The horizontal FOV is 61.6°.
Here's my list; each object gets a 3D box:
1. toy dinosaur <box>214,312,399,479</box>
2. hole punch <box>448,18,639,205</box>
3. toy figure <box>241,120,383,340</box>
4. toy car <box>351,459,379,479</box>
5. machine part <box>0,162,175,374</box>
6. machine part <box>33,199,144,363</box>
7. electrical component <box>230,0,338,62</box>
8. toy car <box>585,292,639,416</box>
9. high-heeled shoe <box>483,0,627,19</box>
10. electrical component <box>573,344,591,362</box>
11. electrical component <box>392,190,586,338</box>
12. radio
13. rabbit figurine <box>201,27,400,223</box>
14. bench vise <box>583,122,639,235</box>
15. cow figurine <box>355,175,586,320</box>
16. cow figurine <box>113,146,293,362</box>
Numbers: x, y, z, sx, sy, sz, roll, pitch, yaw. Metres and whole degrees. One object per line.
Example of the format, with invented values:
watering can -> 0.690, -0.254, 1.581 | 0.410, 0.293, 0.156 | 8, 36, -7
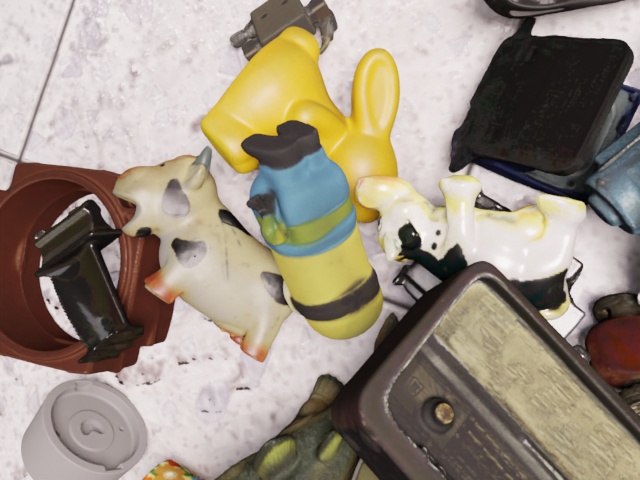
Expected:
toy dinosaur -> -0.079, 0.249, 0.425 | 0.105, 0.198, 0.471 | 37, 94, 19
hole punch -> 0.189, -0.099, 0.443 | 0.116, 0.092, 0.142 | 29, 97, 43
toy figure -> -0.004, 0.000, 0.422 | 0.082, 0.089, 0.179 | -19, 123, -6
toy car -> 0.069, 0.191, 0.384 | 0.109, 0.102, 0.161 | -1, 66, 41
machine part -> -0.253, 0.027, 0.554 | 0.201, 0.087, 0.201 | 8, 86, 17
machine part -> -0.204, 0.037, 0.476 | 0.084, 0.039, 0.139 | -27, 77, 7
electrical component -> -0.035, -0.203, 0.534 | 0.102, 0.045, 0.078 | -34, 48, 9
toy car -> 0.305, 0.077, 0.393 | 0.202, 0.053, 0.089 | -10, 49, 14
high-heeled shoe -> 0.249, -0.216, 0.392 | 0.249, 0.145, 0.086 | -2, 119, 28
electrical component -> 0.179, 0.119, 0.428 | 0.094, 0.063, 0.021 | -48, 50, 17
electrical component -> 0.146, 0.037, 0.449 | 0.134, 0.058, 0.115 | 41, 99, 16
radio -> 0.124, 0.140, 0.325 | 0.131, 0.073, 0.229 | -40, 81, -22
rabbit figurine -> 0.006, -0.096, 0.490 | 0.173, 0.122, 0.162 | 43, 88, 1
bench vise -> 0.292, -0.056, 0.308 | 0.224, 0.128, 0.241 | -31, 36, 6
cow figurine -> 0.103, 0.001, 0.403 | 0.168, 0.068, 0.098 | 11, 98, 20
cow figurine -> -0.098, 0.004, 0.483 | 0.195, 0.085, 0.127 | 39, 76, -13
